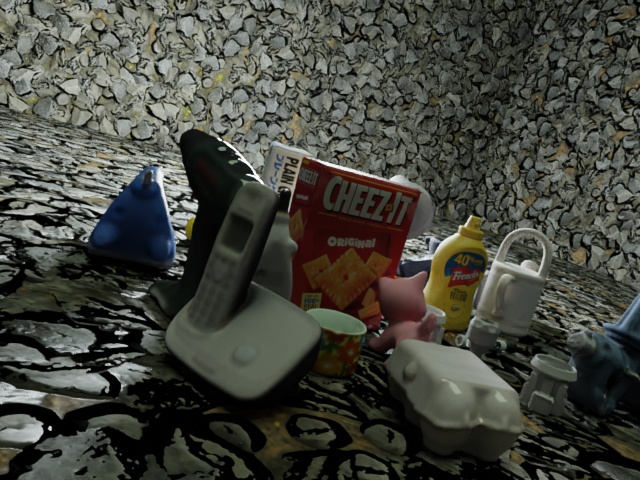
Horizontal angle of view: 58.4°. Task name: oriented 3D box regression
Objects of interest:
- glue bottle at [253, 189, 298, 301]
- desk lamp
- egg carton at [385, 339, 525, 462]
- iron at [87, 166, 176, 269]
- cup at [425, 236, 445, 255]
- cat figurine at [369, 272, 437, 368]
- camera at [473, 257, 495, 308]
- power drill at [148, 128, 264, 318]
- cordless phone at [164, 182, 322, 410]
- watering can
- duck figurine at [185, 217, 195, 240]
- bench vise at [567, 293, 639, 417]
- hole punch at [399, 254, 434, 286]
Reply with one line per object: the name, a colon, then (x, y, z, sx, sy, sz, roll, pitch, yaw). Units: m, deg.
glue bottle: (-0.061, 0.022, 0.697, 0.078, 0.173, 0.037, 12, 11, -24)
desk lamp: (0.162, -0.035, 1.268, 0.118, 0.213, 0.203, 15, 10, -6)
egg carton: (0.128, 0.154, 0.575, 0.107, 0.069, 0.150, 14, 10, -17)
iron: (-0.263, -0.050, 0.859, 0.119, 0.141, 0.258, 14, 10, -16)
cup: (0.289, 0.045, 1.385, 0.092, 0.095, 0.117, 8, 13, -41)
cat figurine: (0.111, 0.097, 0.728, 0.067, 0.118, 0.127, 13, 10, -19)
camera: (0.385, 0.098, 1.231, 0.137, 0.101, 0.143, 16, 10, -2)
power drill: (-0.139, -0.018, 0.688, 0.076, 0.208, 0.228, 9, 12, -37)
cordless phone: (-0.058, 0.046, 0.530, 0.147, 0.185, 0.094, 23, 12, 34)
watering can: (0.366, 0.071, 1.070, 0.100, 0.194, 0.173, 18, 10, 9)
duck figurine: (-0.191, -0.034, 1.053, 0.105, 0.086, 0.077, 10, 12, -34)
bench vise: (0.431, 0.131, 0.766, 0.208, 0.220, 0.121, 7, 14, -44)
hole punch: (0.222, 0.058, 1.210, 0.101, 0.091, 0.109, 20, 10, 19)
